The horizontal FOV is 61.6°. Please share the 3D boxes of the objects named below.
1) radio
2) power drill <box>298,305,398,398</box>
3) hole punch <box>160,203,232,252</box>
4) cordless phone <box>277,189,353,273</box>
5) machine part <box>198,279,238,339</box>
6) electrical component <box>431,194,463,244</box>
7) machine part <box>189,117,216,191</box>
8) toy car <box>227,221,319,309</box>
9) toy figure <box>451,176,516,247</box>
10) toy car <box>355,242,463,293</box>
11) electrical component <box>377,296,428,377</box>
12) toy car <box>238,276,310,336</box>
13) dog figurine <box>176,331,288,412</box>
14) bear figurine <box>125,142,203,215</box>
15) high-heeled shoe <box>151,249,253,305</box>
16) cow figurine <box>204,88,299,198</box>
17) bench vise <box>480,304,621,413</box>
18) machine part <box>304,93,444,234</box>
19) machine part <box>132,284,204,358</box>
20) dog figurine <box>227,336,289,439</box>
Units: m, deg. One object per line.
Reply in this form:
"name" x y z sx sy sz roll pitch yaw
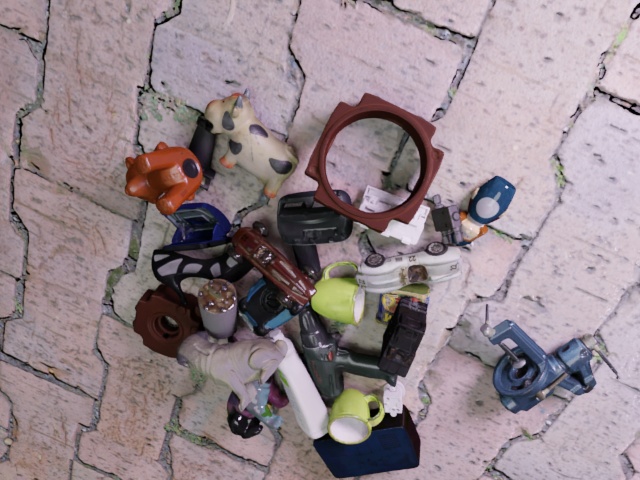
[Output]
"radio" 0.113 0.470 1.244 0.230 0.073 0.131 -18 111 23
"power drill" 0.063 0.239 1.138 0.207 0.086 0.231 -2 117 10
"hole punch" -0.245 -0.025 1.068 0.142 0.115 0.092 -8 89 19
"cordless phone" -0.001 -0.004 1.046 0.147 0.089 0.184 -4 126 14
"machine part" -0.209 0.146 1.115 0.079 0.079 0.243 20 151 3
"electrical component" 0.228 -0.039 0.966 0.021 0.063 0.094 -13 88 -21
"machine part" -0.231 -0.165 1.034 0.084 0.039 0.138 25 121 10
"toy car" -0.091 0.045 1.022 0.202 0.053 0.089 41 76 21
"toy figure" 0.283 -0.044 0.960 0.064 0.058 0.154 53 125 31
"toy car" 0.167 0.055 1.011 0.202 0.056 0.073 -12 134 6
"electrical component" 0.151 0.187 1.004 0.058 0.115 0.134 22 113 5
"toy car" -0.084 0.120 1.097 0.161 0.103 0.109 -44 79 20
"dog figurine" -0.182 0.229 1.104 0.191 0.121 0.172 39 80 6
"bear figurine" -0.318 -0.112 1.009 0.196 0.132 0.120 -7 114 35
"high-heeled shoe" -0.238 0.031 1.131 0.249 0.086 0.145 -31 74 7
"cow figurine" -0.124 -0.183 0.972 0.195 0.085 0.127 37 117 -8
"bench vise" 0.408 0.224 1.026 0.240 0.129 0.223 42 119 -16
"machine part" 0.090 -0.127 0.907 0.201 0.087 0.201 27 93 1
"machine part" -0.341 0.188 1.223 0.180 0.056 0.179 6 117 12
"dog figurine" -0.176 0.328 1.227 0.192 0.108 0.219 -28 102 27
